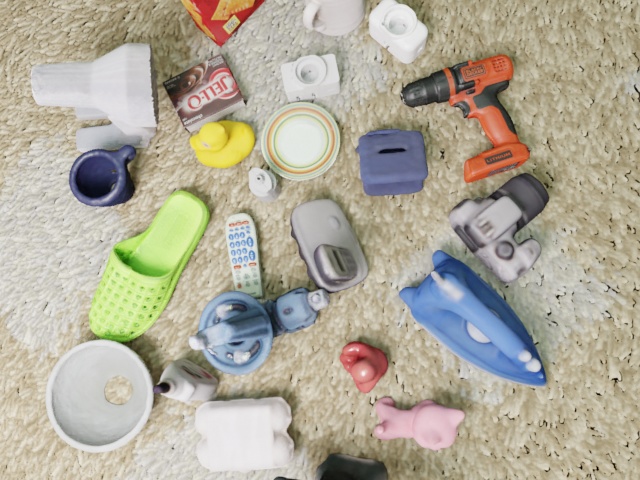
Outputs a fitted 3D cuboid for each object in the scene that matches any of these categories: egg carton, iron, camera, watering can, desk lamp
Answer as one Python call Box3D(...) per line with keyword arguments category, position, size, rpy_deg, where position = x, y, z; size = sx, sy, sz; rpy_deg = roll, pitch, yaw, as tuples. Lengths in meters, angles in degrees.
Box3D(category="egg carton", position=(-0.114, 0.295, 0.868), size=(0.150, 0.069, 0.107), rpy_deg=(-6, 82, 4))
Box3D(category="iron", position=(0.242, 0.127, 0.824), size=(0.258, 0.141, 0.119), rpy_deg=(41, 88, 8))
Box3D(category="camera", position=(0.287, -0.027, 0.861), size=(0.137, 0.101, 0.143), rpy_deg=(-39, 81, -1))
Box3D(category="watering can", position=(0.020, -0.415, 0.885), size=(0.101, 0.194, 0.173), rpy_deg=(6, 83, 6))
Box3D(category="desk lamp", position=(-0.322, -0.212, 0.877), size=(0.203, 0.213, 0.118), rpy_deg=(-6, 82, 4))

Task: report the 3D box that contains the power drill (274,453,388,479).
Box3D(category="power drill", position=(0.048, 0.357, 0.776), size=(0.229, 0.208, 0.076), rpy_deg=(8, 83, 6))

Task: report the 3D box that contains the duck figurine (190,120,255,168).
Box3D(category="duck figurine", position=(-0.160, -0.164, 0.922), size=(0.104, 0.086, 0.077), rpy_deg=(-17, 81, 2))

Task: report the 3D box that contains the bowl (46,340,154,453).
Box3D(category="bowl", position=(-0.329, 0.237, 0.890), size=(0.167, 0.075, 0.167), rpy_deg=(-1, 83, 5))

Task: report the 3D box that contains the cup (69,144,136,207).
Box3D(category="cup", position=(-0.331, -0.101, 0.923), size=(0.091, 0.095, 0.118), rpy_deg=(45, 88, 9))

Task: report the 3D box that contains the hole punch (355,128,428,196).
Box3D(category="hole punch", position=(0.110, -0.126, 0.893), size=(0.108, 0.091, 0.101), rpy_deg=(-5, 82, 4))

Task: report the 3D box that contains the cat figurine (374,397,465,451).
Box3D(category="cat figurine", position=(0.142, 0.269, 0.826), size=(0.127, 0.118, 0.067), rpy_deg=(-2, 82, 5))

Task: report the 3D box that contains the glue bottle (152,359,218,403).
Box3D(category="glue bottle", position=(-0.205, 0.209, 0.833), size=(0.078, 0.173, 0.037), rpy_deg=(27, 86, 8))

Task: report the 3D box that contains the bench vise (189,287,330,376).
Box3D(category="bench vise", position=(-0.097, 0.109, 0.814), size=(0.207, 0.220, 0.121), rpy_deg=(-40, 81, -1))

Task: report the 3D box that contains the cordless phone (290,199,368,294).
Box3D(category="cordless phone", position=(0.008, 0.003, 0.837), size=(0.094, 0.185, 0.147), rpy_deg=(-27, 81, 1))

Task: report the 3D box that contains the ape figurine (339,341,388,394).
Box3D(category="ape figurine", position=(0.065, 0.191, 0.855), size=(0.076, 0.092, 0.078), rpy_deg=(-3, 82, 4))
